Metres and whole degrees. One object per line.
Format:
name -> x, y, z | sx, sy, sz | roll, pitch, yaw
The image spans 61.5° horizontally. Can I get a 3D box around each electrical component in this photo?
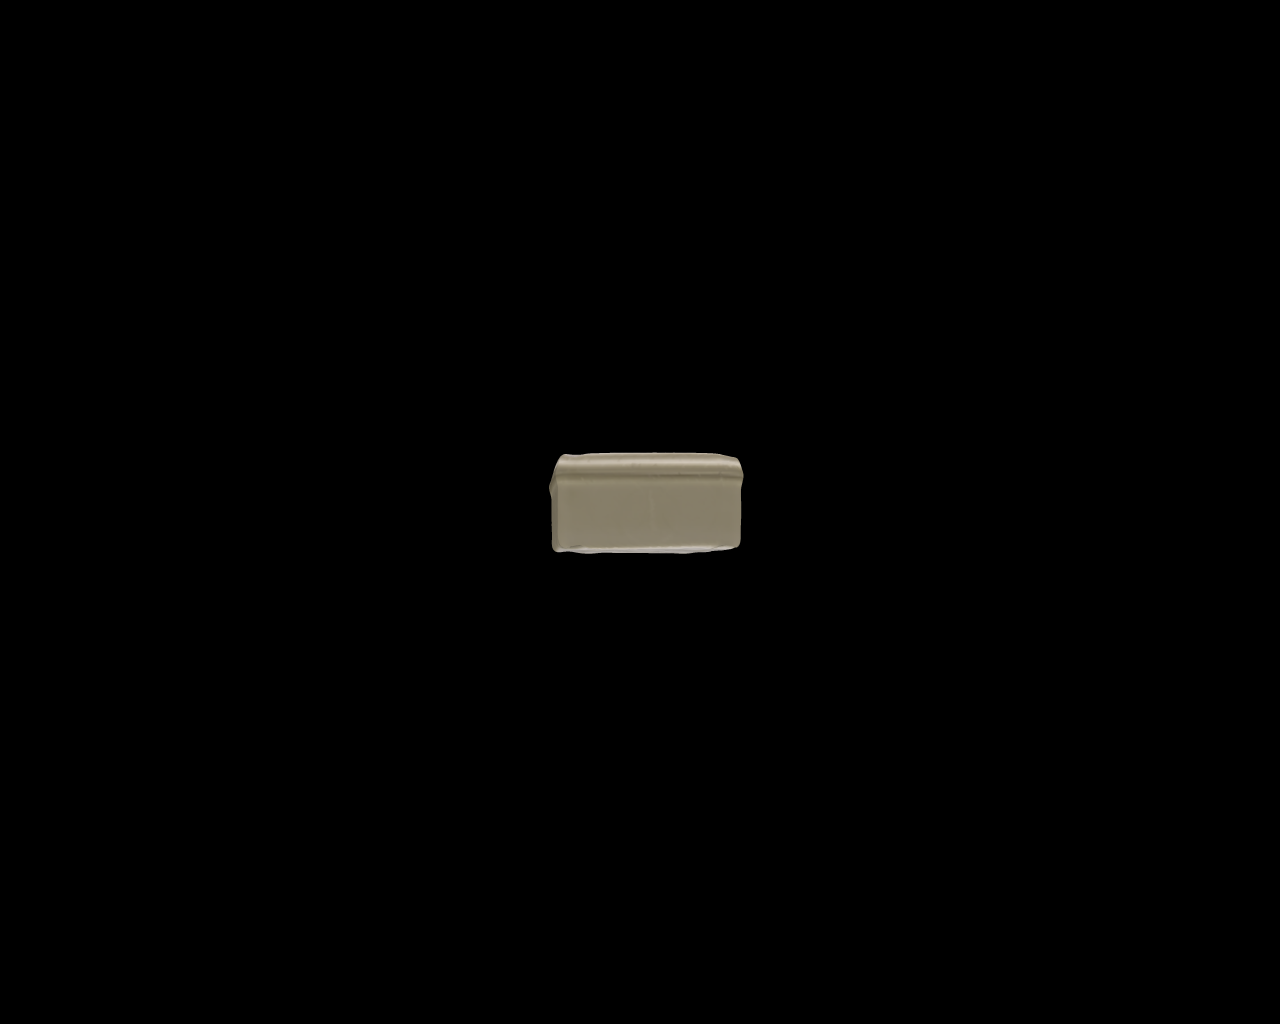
electrical component -> 0.001, -0.003, 0.650 | 0.109, 0.056, 0.108 | 0, -3, -7
